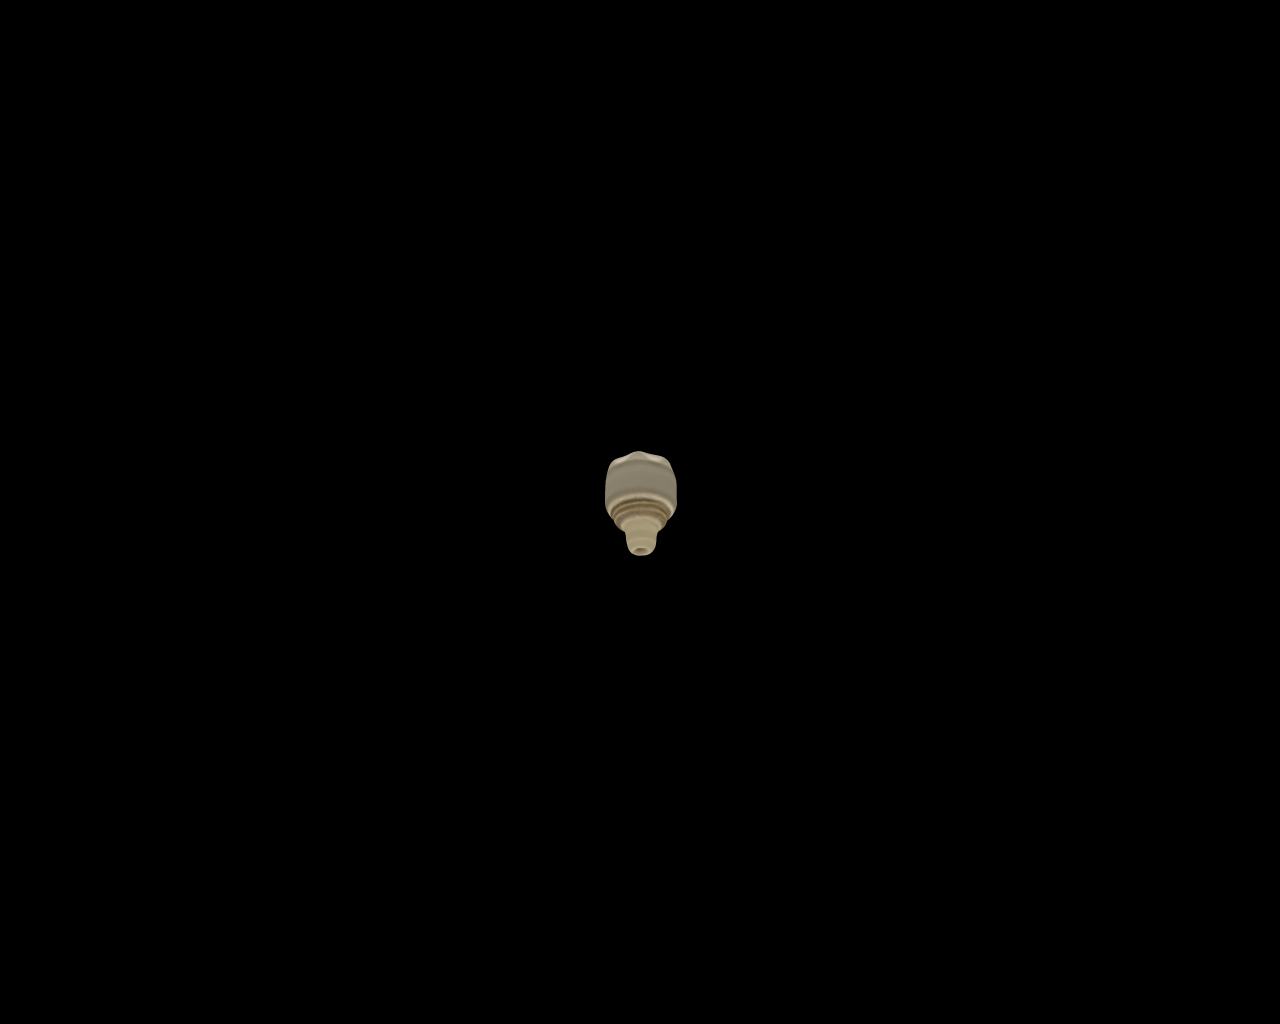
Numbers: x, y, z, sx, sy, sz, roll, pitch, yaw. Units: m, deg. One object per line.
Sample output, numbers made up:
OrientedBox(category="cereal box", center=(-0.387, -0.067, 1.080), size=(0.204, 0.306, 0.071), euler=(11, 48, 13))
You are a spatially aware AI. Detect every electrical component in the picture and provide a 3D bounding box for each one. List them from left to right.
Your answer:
OrientedBox(category="electrical component", center=(0.001, -0.003, 0.650), size=(0.043, 0.062, 0.043), euler=(0, -29, 0))
